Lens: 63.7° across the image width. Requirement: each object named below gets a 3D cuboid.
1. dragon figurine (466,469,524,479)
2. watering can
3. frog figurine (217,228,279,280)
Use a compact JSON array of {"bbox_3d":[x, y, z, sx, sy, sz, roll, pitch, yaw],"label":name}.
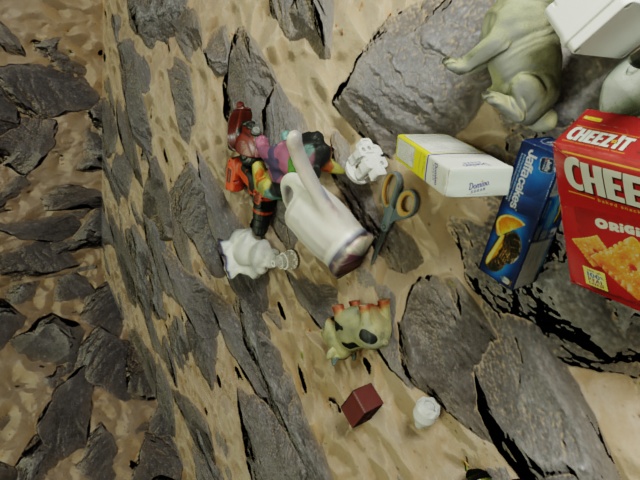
[{"bbox_3d":[0.280,0.501,0.776,0.407,0.123,0.243,-15,86,58],"label":"dragon figurine"},{"bbox_3d":[0.003,-0.048,0.958,0.226,0.105,0.342,46,164,14],"label":"watering can"},{"bbox_3d":[-0.174,0.033,1.362,0.159,0.122,0.138,-10,81,21],"label":"frog figurine"}]
